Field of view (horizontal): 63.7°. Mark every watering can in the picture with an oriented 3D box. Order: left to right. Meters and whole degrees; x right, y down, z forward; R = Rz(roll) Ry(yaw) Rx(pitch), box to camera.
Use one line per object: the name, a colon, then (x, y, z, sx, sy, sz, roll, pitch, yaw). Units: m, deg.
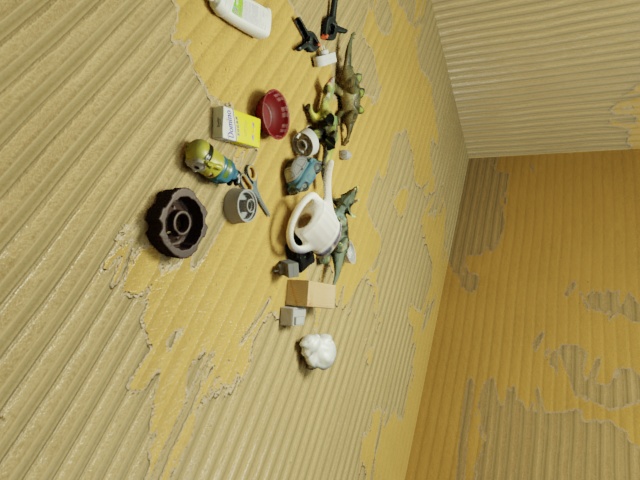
watering can: (0.005, -0.090, 1.787, 0.220, 0.104, 0.353, 50, 61, -41)

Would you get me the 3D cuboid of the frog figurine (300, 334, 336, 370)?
frog figurine: (-0.005, 0.396, 1.881, 0.139, 0.124, 0.155, -45, 144, -28)

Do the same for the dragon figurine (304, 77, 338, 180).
dragon figurine: (0.038, -0.421, 2.001, 0.246, 0.122, 0.405, -40, 129, -65)
